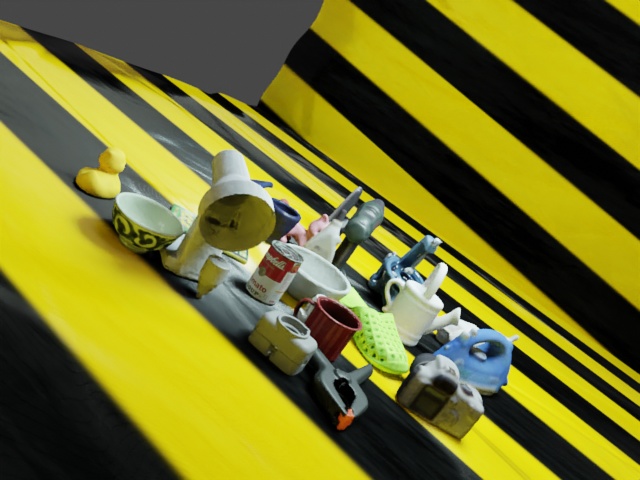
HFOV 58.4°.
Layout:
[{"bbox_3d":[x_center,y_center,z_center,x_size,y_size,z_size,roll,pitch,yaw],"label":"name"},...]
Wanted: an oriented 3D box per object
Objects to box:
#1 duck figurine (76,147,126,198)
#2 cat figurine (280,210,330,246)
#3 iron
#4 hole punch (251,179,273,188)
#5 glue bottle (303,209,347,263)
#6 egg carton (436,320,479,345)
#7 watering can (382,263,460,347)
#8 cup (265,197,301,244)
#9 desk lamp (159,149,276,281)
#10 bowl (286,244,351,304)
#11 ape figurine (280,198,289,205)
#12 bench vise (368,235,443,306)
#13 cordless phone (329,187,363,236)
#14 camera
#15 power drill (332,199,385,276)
[{"bbox_3d":[-0.391,-0.129,1.048,0.077,0.086,0.104,33,15,-1],"label":"duck figurine"},{"bbox_3d":[-0.024,-0.024,1.419,0.128,0.117,0.067,33,14,1],"label":"cat figurine"},{"bbox_3d":[0.339,0.248,1.260,0.259,0.141,0.118,20,19,-41],"label":"iron"},{"bbox_3d":[-0.188,-0.134,1.481,0.101,0.091,0.109,35,15,7],"label":"hole punch"},{"bbox_3d":[0.012,0.005,1.293,0.078,0.173,0.037,30,15,-10],"label":"glue bottle"},{"bbox_3d":[0.365,0.254,1.442,0.151,0.069,0.107,22,18,-36],"label":"egg carton"},{"bbox_3d":[0.234,0.138,1.289,0.173,0.194,0.101,29,15,-17],"label":"watering can"},{"bbox_3d":[-0.115,-0.043,1.336,0.118,0.095,0.091,26,16,-26],"label":"cup"},{"bbox_3d":[-0.175,-0.036,0.949,0.118,0.213,0.202,23,18,-34],"label":"desk lamp"},{"bbox_3d":[-0.025,0.083,1.158,0.168,0.074,0.167,31,15,-9],"label":"bowl"},{"bbox_3d":[-0.109,-0.062,1.414,0.078,0.092,0.076,27,16,-23],"label":"ape figurine"},{"bbox_3d":[0.206,0.061,1.430,0.122,0.219,0.206,23,18,-35],"label":"bench vise"},{"bbox_3d":[0.051,-0.071,1.597,0.094,0.185,0.147,33,14,-1],"label":"cordless phone"},{"bbox_3d":[0.220,0.263,1.043,0.143,0.100,0.137,32,15,-5],"label":"camera"},{"bbox_3d":[0.080,-0.003,1.390,0.075,0.208,0.230,34,15,4],"label":"power drill"}]
